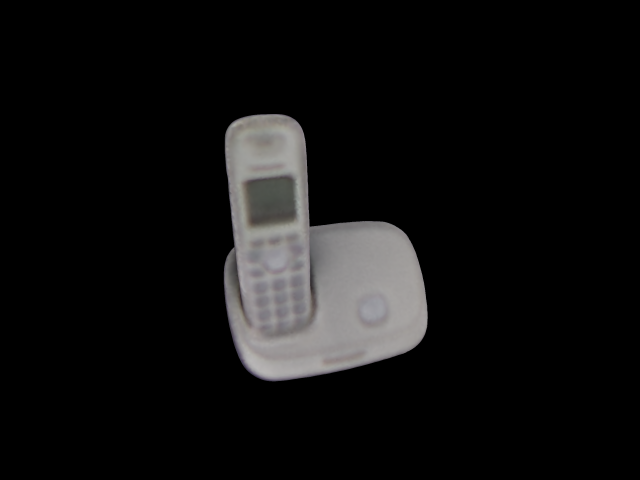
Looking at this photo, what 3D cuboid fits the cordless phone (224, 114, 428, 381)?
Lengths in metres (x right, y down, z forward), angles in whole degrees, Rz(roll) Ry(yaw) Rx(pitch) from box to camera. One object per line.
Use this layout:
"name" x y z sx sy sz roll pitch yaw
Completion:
"cordless phone" 0.004 0.001 0.400 0.148 0.185 0.094 -10 34 -15
